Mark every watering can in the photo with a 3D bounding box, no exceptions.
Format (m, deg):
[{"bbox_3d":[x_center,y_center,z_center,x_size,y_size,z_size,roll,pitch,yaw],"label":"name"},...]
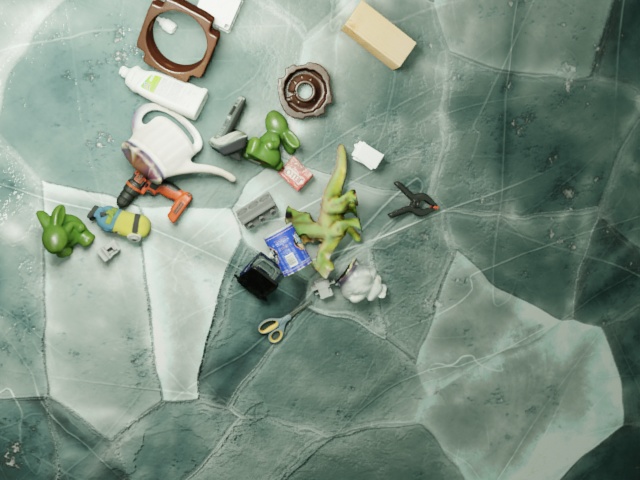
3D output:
[{"bbox_3d":[-0.429,-0.248,1.524,0.346,0.103,0.228,45,62,-7],"label":"watering can"}]

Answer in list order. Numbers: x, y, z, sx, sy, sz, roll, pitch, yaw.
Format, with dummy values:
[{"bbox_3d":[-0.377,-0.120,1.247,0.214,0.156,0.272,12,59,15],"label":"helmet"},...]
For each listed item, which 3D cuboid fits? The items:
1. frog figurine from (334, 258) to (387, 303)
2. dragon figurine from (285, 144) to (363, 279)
[{"bbox_3d":[0.145,0.151,1.688,0.159,0.121,0.139,35,76,-1],"label":"frog figurine"},{"bbox_3d":[0.005,-0.083,1.642,0.242,0.122,0.409,-11,93,3],"label":"dragon figurine"}]
